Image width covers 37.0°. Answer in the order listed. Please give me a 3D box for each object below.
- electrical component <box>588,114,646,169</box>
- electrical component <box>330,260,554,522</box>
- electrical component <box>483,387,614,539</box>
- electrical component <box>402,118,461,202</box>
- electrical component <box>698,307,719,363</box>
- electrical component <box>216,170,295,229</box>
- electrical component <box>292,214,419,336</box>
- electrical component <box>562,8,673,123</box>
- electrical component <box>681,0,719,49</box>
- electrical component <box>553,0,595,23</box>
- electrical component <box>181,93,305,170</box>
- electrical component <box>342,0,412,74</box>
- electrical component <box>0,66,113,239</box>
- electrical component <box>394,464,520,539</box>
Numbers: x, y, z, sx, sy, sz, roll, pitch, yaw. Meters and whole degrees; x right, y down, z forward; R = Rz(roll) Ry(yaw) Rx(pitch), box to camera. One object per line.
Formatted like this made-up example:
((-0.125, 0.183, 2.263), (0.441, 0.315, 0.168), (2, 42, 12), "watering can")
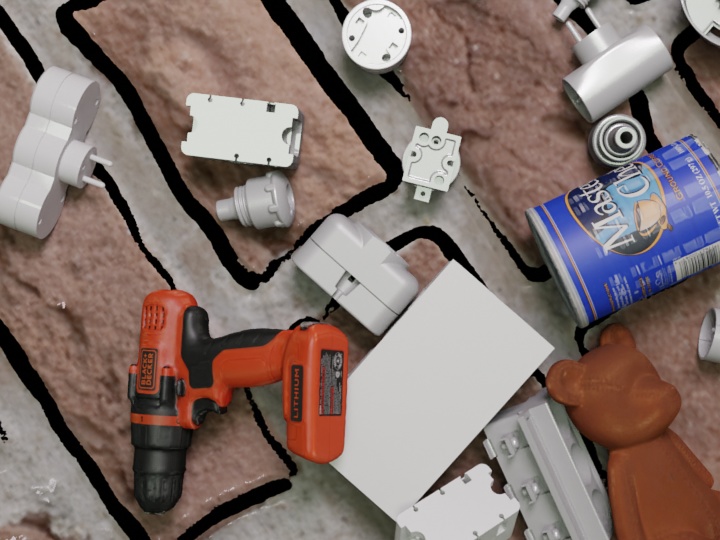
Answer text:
((0.207, -0.103, 0.858), (0.043, 0.062, 0.043), (0, 92, 3), "electrical component")
((0.053, 0.095, 0.875), (0.105, 0.060, 0.186), (41, 94, 1), "electrical component")
((0.153, 0.166, 0.870), (0.063, 0.079, 0.121), (-24, 91, 26), "electrical component")
((0.058, -0.088, 0.870), (0.048, 0.055, 0.066), (14, 93, 2), "electrical component")
((0.320, 0.060, 0.868), (0.081, 0.043, 0.043), (12, 93, 3), "electrical component")
((-0.087, -0.054, 0.886), (0.062, 0.048, 0.048), (-10, 92, 10), "electrical component")
((0.000, 0.000, 0.878), (0.095, 0.054, 0.059), (41, 94, 1), "electrical component")
((0.197, -0.172, 0.865), (0.077, 0.043, 0.079), (-34, 90, 4), "electrical component")
((0.302, -0.219, 0.844), (0.099, 0.064, 0.099), (1, 94, 15), "electrical component")
((0.178, -0.228, 0.869), (0.035, 0.035, 0.061), (36, 97, 1), "electrical component")
((-0.094, -0.112, 0.877), (0.089, 0.056, 0.050), (7, 93, 3), "electrical component")
((0.014, -0.187, 0.872), (0.055, 0.047, 0.055), (0, 92, 3), "electrical component")
((-0.242, -0.091, 0.888), (0.074, 0.052, 0.138), (21, 94, 2), "electrical component")
((0.076, 0.206, 0.858), (0.089, 0.055, 0.050), (-27, 56, -22), "electrical component")
